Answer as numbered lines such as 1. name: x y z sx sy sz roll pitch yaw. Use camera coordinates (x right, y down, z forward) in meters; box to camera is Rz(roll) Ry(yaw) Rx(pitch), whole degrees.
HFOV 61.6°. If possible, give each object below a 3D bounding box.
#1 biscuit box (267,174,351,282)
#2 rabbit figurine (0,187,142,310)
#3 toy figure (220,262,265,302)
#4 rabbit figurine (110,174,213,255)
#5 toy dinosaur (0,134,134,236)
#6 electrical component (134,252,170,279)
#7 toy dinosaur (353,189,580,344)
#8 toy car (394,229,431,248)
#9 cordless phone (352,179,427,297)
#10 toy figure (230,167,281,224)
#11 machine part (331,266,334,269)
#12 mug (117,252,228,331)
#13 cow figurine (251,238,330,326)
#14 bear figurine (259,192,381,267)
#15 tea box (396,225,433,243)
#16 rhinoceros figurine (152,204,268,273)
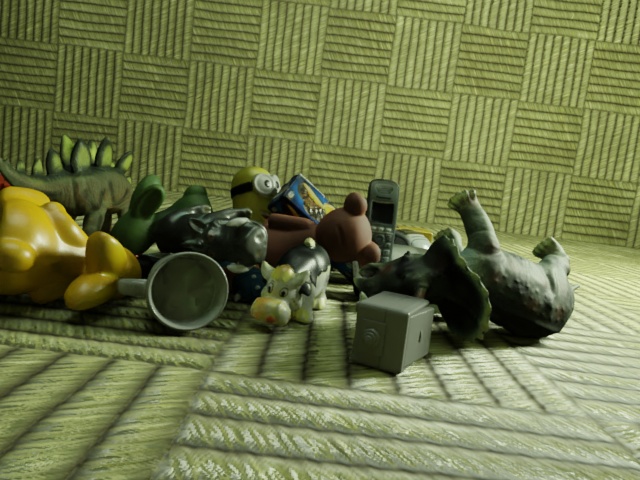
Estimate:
1. biscuit box: 0.010 -0.017 0.910 0.202 0.059 0.063 41 -36 -13
2. rabbit figurine: -0.275 0.019 0.603 0.163 0.122 0.173 4 -17 47
3. toy figure: -0.120 0.047 0.757 0.064 0.057 0.155 -38 29 -21
4. rabbit figurine: -0.266 -0.023 0.900 0.170 0.158 0.121 -13 25 -24
5. toy dinosaur: -0.436 -0.092 0.990 0.105 0.198 0.471 5 5 6
6. electrical component: -0.189 0.047 0.712 0.119 0.047 0.075 11 9 28
7. toy dinosaur: 0.249 0.066 0.702 0.405 0.192 0.131 17 -42 -23
8. toy car: 0.148 0.032 0.956 0.109 0.102 0.162 2 6 -29
9. cordless phone: 0.125 0.003 0.826 0.147 0.184 0.089 6 2 -4
10. toy figure: -0.117 -0.038 0.937 0.089 0.180 0.082 5 4 11
11. machine part: 0.003 0.044 0.986 0.084 0.039 0.139 2 5 32
12. mug: -0.164 0.055 0.588 0.109 0.080 0.107 -2 -2 -20
13. cow figurine: -0.030 0.048 0.659 0.068 0.098 0.167 15 8 12
14. bear figurine: -0.003 -0.001 0.805 0.196 0.120 0.132 -19 5 19
15. tea box: 0.133 0.017 1.082 0.170 0.098 0.068 9 8 3
16. rhinoceros figurine: -0.136 -0.006 0.682 0.191 0.073 0.112 9 7 39
